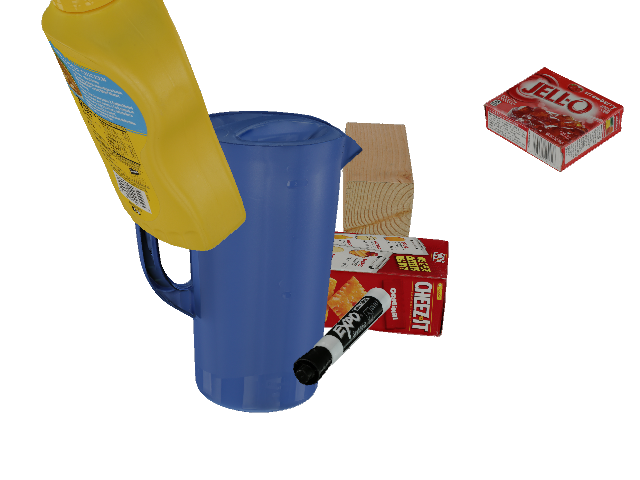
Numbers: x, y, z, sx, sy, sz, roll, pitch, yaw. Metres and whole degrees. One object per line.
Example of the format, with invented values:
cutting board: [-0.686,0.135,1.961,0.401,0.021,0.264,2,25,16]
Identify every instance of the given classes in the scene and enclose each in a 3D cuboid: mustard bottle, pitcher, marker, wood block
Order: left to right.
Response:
mustard bottle: [-0.101,-0.083,0.573,0.058,0.191,0.096,-39,51,-20]
pitcher: [-0.061,0.017,0.897,0.149,0.243,0.144,12,20,25]
marker: [0.015,0.062,0.705,0.020,0.020,0.120,0,21,28]
wood block: [0.079,-0.087,1.510,0.091,0.090,0.206,3,29,-1]

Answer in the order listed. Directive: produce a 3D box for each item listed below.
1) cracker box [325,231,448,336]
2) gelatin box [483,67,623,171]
cracker box: [0.028,0.042,1.145,0.214,0.072,0.164,5,14,7]
gelatin box: [0.192,-0.103,0.886,0.073,0.030,0.089,-32,47,-22]
